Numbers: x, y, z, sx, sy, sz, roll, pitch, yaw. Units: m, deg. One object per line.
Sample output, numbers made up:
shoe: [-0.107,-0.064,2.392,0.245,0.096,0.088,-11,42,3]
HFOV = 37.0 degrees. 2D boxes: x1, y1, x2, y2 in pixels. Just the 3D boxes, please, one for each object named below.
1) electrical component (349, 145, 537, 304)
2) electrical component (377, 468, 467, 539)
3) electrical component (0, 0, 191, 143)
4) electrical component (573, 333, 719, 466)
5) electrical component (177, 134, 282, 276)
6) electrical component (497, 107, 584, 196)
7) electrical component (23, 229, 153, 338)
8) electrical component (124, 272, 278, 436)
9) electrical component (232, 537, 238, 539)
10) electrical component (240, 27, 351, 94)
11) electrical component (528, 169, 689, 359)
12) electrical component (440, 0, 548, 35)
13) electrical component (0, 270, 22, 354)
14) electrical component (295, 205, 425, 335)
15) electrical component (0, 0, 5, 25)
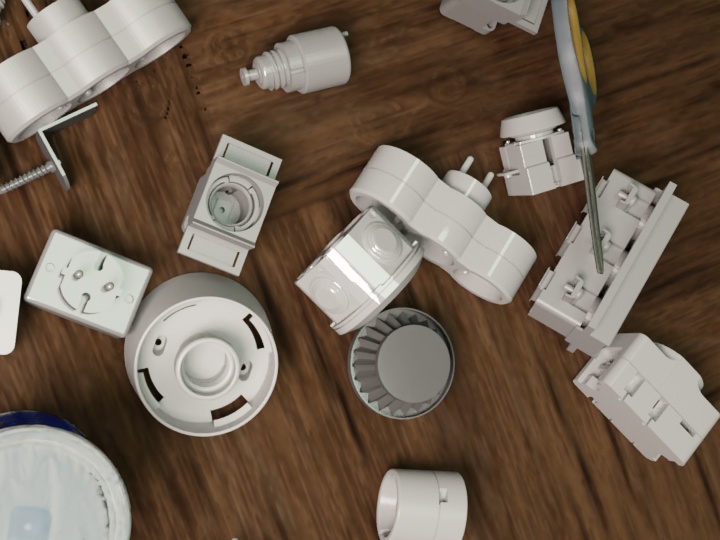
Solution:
electrical component: [0.067,-0.044,0.750,0.138,0.052,0.073,36,76,-13]
electrical component: [0.041,0.161,0.725,0.047,0.055,0.055,9,83,-14]
electrical component: [-0.182,-0.147,0.674,0.138,0.052,0.073,-37,97,-17]
electrical component: [0.213,0.091,0.790,0.089,0.050,0.055,45,74,-11]
electrical component: [-0.087,-0.040,0.692,0.042,0.064,0.081,23,79,-17]
electrical component: [0.128,-0.086,0.778,0.066,0.048,0.055,-17,99,-19]
electrical component: [-0.165,0.008,0.655,0.066,0.077,0.047,23,79,-16]
electrical component: [-0.101,0.055,0.693,0.099,0.064,0.099,-2,100,-14]
electrical component: [-0.078,0.210,0.685,0.083,0.047,0.075,13,82,-17]
electrical component: [-0.042,-0.139,0.726,0.078,0.040,0.040,-17,91,-19]
electrical component: [0.176,-0.007,0.777,0.063,0.078,0.121,31,76,8]
electrical component: [0.090,-0.199,0.763,0.081,0.064,0.042,23,78,-16]
electrical component: [-0.250,0.022,0.637,0.089,0.056,0.050,7,84,-18]
electrical component: [0.000,0.000,0.711,0.051,0.080,0.080,45,74,-5]
electrical component: [-0.237,-0.163,0.666,0.035,0.035,0.061,35,74,-13]
